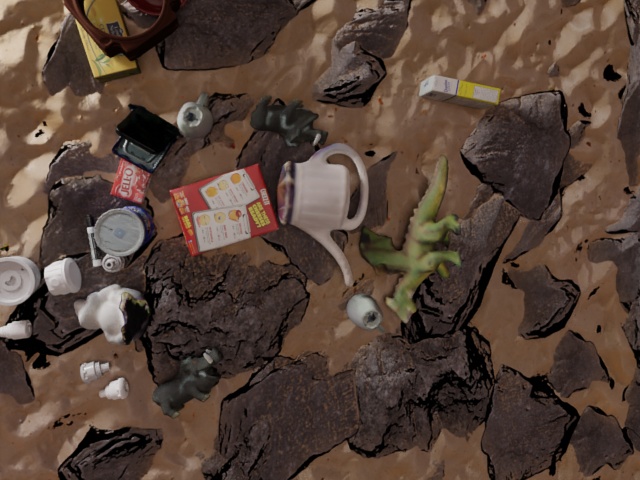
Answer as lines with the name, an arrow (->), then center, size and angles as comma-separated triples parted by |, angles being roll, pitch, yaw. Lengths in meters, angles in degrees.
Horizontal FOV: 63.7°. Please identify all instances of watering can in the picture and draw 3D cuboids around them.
watering can -> 0.004, -0.063, 1.242 | 0.224, 0.104, 0.347 | 4, 92, -9

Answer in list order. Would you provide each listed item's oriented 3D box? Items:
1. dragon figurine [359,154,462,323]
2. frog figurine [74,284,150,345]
dragon figurine -> 0.219, 0.002, 1.291 | 0.243, 0.122, 0.409 | -6, 94, -1
frog figurine -> -0.483, 0.174, 1.195 | 0.159, 0.124, 0.136 | -3, 107, 26
